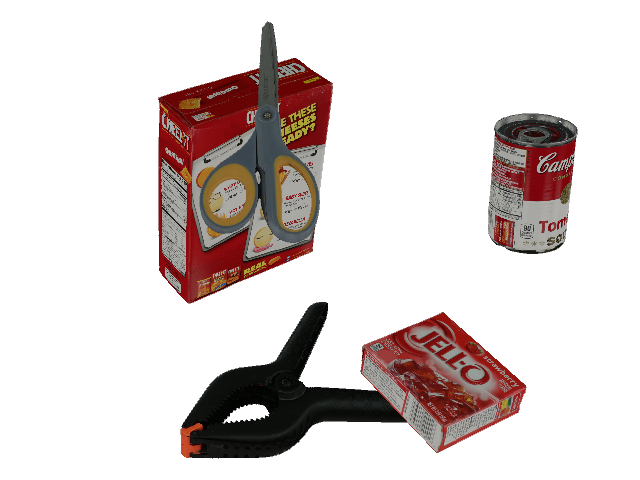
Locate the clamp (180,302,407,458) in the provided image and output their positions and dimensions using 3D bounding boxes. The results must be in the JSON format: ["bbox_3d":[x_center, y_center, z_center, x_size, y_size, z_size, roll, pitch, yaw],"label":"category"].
[{"bbox_3d":[-0.019,0.135,0.899,0.209,0.036,0.165,-26,44,-36],"label":"clamp"}]

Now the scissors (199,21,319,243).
[{"bbox_3d":[-0.057,-0.081,0.807,0.096,0.202,0.016,-14,-29,-8],"label":"scissors"}]

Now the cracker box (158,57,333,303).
[{"bbox_3d":[-0.080,-0.060,1.071,0.163,0.214,0.072,-23,46,-32],"label":"cracker box"}]

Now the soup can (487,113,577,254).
[{"bbox_3d":[0.178,-0.048,0.904,0.068,0.102,0.068,-1,27,0],"label":"soup can"}]

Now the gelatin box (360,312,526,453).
[{"bbox_3d":[0.081,0.093,0.722,0.073,0.030,0.089,-19,44,-29],"label":"gelatin box"}]
